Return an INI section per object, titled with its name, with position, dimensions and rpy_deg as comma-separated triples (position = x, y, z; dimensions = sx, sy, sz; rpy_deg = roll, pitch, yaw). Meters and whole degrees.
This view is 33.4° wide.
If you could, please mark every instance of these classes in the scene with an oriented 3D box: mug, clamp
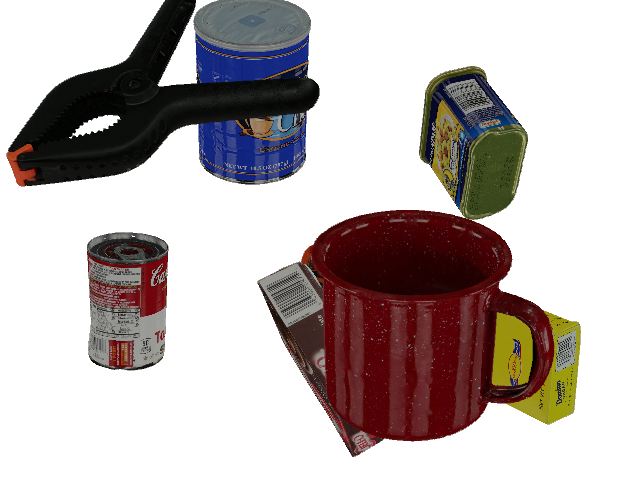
[mug]
position = 0.053, 0.043, 0.505
dimensions = 0.117, 0.081, 0.093
rpy_deg = 12, 29, 25
[clamp]
position = -0.116, -0.095, 0.743
dimensions = 0.165, 0.036, 0.209
rpy_deg = 34, 60, 30

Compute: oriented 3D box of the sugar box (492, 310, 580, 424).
[sugar box]
position = 0.164, 0.098, 1.022
dimensions = 0.048, 0.093, 0.176
rpy_deg = -15, 24, -39

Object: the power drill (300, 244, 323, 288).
[power drill]
position = 0.059, 0.058, 1.234
dimensions = 0.187, 0.057, 0.184
rpy_deg = 1, 28, 6

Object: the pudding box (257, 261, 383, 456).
[pudding box]
position = 0.004, 0.082, 0.741
dimensions = 0.039, 0.113, 0.090
rpy_deg = -26, -37, -7

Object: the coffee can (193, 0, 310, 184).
[coffee can]
position = -0.062, -0.137, 0.972
dimensions = 0.103, 0.140, 0.103
rpy_deg = 2, 36, -1

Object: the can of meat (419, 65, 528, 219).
[can of meat]
position = 0.129, -0.081, 0.902
dimensions = 0.057, 0.102, 0.084
rpy_deg = -14, 47, -15

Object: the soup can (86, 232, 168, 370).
[soup can]
position = -0.166, 0.052, 0.914
dimensions = 0.068, 0.102, 0.068
rpy_deg = 4, 20, -2
